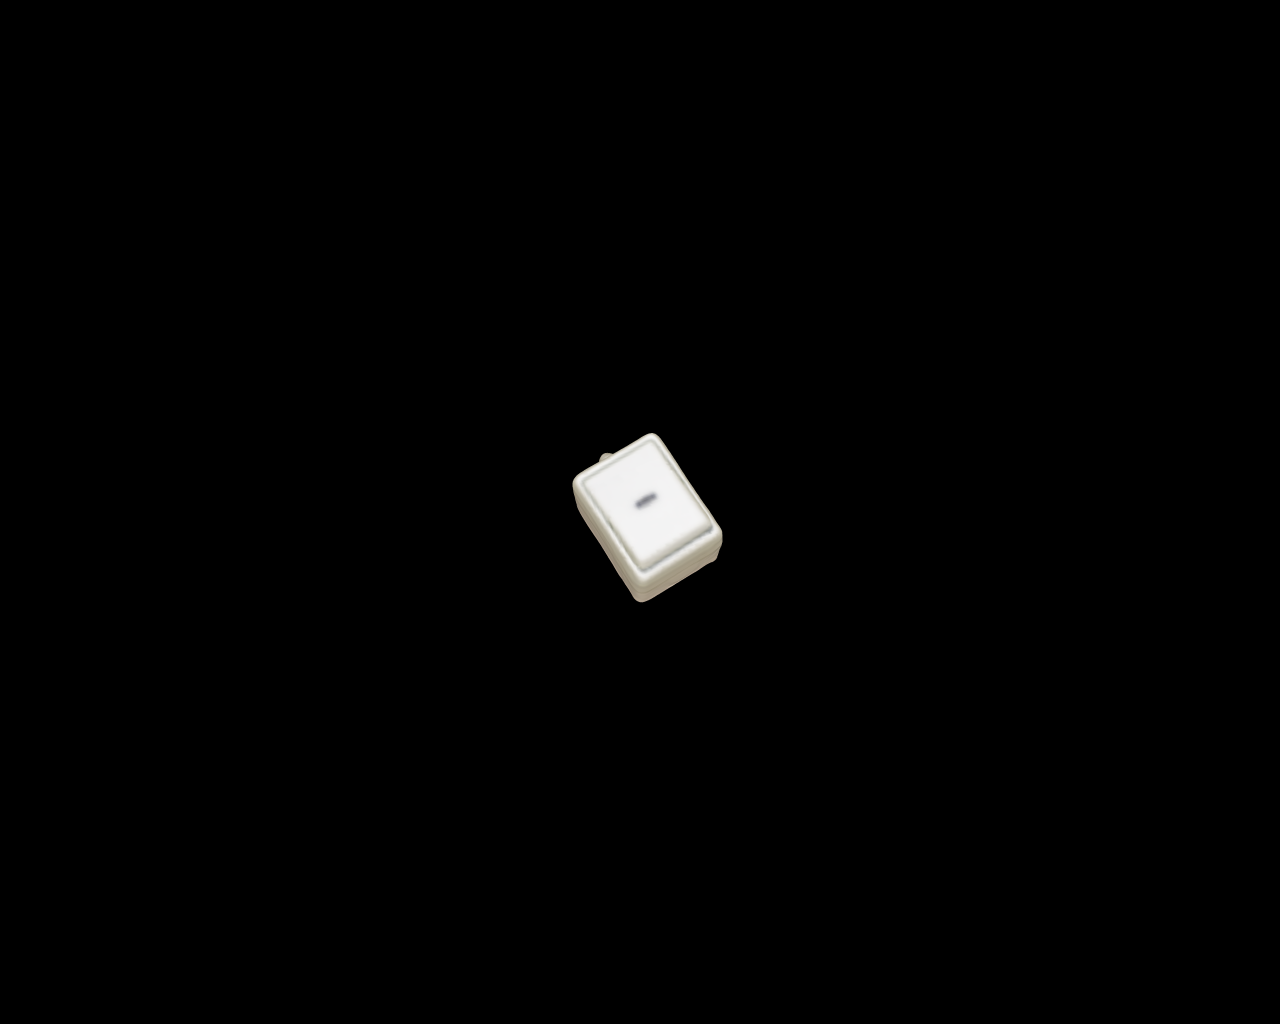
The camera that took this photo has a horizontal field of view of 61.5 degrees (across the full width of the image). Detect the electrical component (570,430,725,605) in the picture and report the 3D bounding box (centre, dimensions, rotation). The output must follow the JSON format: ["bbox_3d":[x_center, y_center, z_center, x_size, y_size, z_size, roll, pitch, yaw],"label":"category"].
[{"bbox_3d":[0.001,-0.003,0.650,0.062,0.096,0.061,-30,-15,-9],"label":"electrical component"}]
